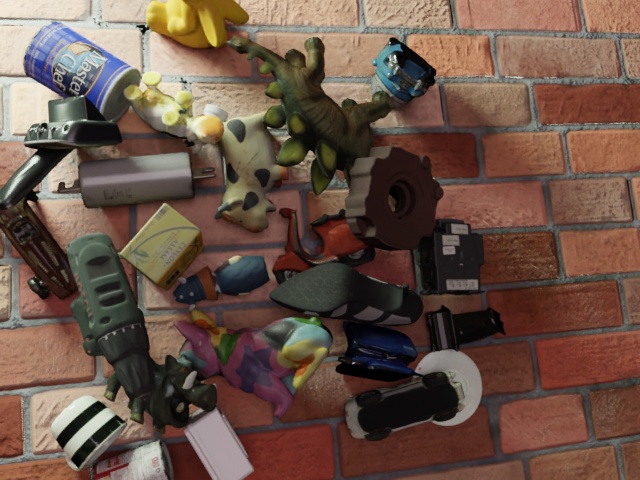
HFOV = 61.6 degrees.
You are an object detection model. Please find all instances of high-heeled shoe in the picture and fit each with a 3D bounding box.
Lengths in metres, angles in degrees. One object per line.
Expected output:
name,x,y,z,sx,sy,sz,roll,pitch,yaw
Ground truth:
high-heeled shoe,0.048,0.105,0.890,0.249,0.145,0.086,-1,61,4

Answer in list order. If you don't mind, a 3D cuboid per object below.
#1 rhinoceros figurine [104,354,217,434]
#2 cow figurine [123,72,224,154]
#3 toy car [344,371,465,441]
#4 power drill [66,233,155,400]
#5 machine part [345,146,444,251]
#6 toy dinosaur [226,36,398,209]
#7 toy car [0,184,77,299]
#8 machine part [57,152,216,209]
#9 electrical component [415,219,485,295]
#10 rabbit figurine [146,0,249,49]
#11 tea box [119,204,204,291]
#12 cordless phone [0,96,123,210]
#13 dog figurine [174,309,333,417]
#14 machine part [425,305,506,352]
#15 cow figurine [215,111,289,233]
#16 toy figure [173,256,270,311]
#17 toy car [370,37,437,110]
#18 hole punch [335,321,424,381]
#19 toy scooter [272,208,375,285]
rhinoceros figurine,-0.228,0.218,0.785,0.073,0.191,0.112,53,55,-42
cow figurine,-0.227,-0.190,0.865,0.167,0.098,0.068,33,70,9
toy car,0.141,0.273,0.889,0.202,0.056,0.073,-15,85,-4
power drill,-0.298,0.117,0.755,0.086,0.207,0.232,-19,83,-24
machine part,0.122,-0.066,0.873,0.179,0.056,0.179,-1,92,-34
toy dinosaur,0.033,-0.171,0.905,0.471,0.105,0.198,35,67,-19
toy car,-0.444,0.000,0.829,0.089,0.053,0.202,-36,88,-17
machine part,-0.290,-0.095,0.859,0.243,0.079,0.079,-7,83,-13
electrical component,0.227,0.030,0.937,0.115,0.058,0.134,5,80,-29
rabbit figurine,-0.205,-0.384,0.873,0.162,0.173,0.122,42,73,2
tea box,-0.230,0.016,0.806,0.068,0.169,0.098,38,78,-4
cordless phone,-0.397,-0.118,0.791,0.088,0.147,0.184,55,53,-41
dog figurine,-0.112,0.161,0.832,0.219,0.108,0.191,34,102,0
machine part,0.257,0.151,0.948,0.139,0.039,0.084,-6,77,-10
cow figurine,-0.122,-0.108,0.891,0.127,0.085,0.194,-12,86,-19
toy figure,-0.160,0.068,0.871,0.154,0.058,0.064,-15,79,-8
toy car,0.140,-0.282,0.955,0.109,0.162,0.103,32,121,-13
hole punch,0.092,0.178,0.877,0.142,0.116,0.092,15,71,-9
toy scooter,-0.002,-0.003,0.904,0.184,0.075,0.135,-18,86,-9
